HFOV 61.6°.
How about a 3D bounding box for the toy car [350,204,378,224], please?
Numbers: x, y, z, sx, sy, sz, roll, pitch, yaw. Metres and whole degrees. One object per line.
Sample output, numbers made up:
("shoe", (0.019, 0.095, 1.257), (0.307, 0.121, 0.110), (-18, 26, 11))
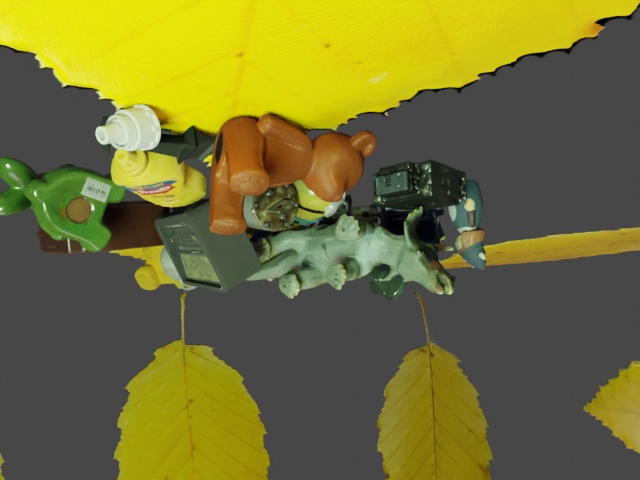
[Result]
("toy car", (0.067, -0.040, 1.169), (0.073, 0.056, 0.202), (1, 172, -15))

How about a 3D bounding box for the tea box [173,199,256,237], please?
("tea box", (-0.207, -0.039, 1.101), (0.169, 0.068, 0.098), (2, 171, -28))

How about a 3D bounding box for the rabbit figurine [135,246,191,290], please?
("rabbit figurine", (-0.331, 0.003, 1.167), (0.122, 0.173, 0.162), (-1, -143, 9))

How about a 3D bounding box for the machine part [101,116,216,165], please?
("machine part", (-0.189, -0.116, 0.640), (0.139, 0.039, 0.084), (2, 178, -33))

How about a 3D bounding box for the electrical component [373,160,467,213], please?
("electrical component", (0.151, -0.083, 0.851), (0.134, 0.058, 0.115), (6, 168, -43))

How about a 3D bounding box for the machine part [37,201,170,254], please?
("machine part", (-0.392, -0.027, 0.986), (0.201, 0.087, 0.201), (0, -176, 45))

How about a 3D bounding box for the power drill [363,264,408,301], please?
("power drill", (0.088, 0.052, 1.128), (0.207, 0.086, 0.232), (26, 176, -29))

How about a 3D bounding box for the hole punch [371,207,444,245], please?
("hole punch", (0.167, -0.054, 0.995), (0.142, 0.092, 0.116), (-4, -143, 5))

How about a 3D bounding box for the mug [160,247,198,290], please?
("mug", (-0.253, 0.040, 1.067), (0.107, 0.109, 0.080), (-24, 154, 34))

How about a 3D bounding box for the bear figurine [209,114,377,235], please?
("bear figurine", (-0.026, -0.075, 0.634), (0.196, 0.132, 0.120), (10, 144, -25))

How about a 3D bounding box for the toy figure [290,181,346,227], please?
("toy figure", (-0.022, -0.067, 0.866), (0.089, 0.082, 0.180), (1, 175, -22))

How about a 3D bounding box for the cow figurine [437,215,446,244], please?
("cow figurine", (0.170, -0.008, 1.087), (0.167, 0.098, 0.068), (-24, 174, -17))

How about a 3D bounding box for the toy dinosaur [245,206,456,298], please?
("toy dinosaur", (0.028, 0.021, 0.896), (0.405, 0.131, 0.192), (-3, -178, 40))

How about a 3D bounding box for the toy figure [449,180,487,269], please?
("toy figure", (0.257, -0.025, 0.928), (0.058, 0.154, 0.064), (-9, 170, 34))

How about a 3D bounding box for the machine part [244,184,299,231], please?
("machine part", (-0.106, -0.057, 0.834), (0.079, 0.079, 0.243), (4, -177, -31))

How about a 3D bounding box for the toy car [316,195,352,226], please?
("toy car", (-0.002, -0.003, 1.026), (0.053, 0.202, 0.089), (42, 173, 8))

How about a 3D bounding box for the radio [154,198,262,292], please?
("radio", (-0.189, 0.006, 0.867), (0.073, 0.131, 0.230), (-31, -166, -28))

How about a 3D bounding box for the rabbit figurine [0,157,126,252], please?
("rabbit figurine", (-0.396, -0.056, 0.796), (0.159, 0.121, 0.170), (10, -178, -43))
